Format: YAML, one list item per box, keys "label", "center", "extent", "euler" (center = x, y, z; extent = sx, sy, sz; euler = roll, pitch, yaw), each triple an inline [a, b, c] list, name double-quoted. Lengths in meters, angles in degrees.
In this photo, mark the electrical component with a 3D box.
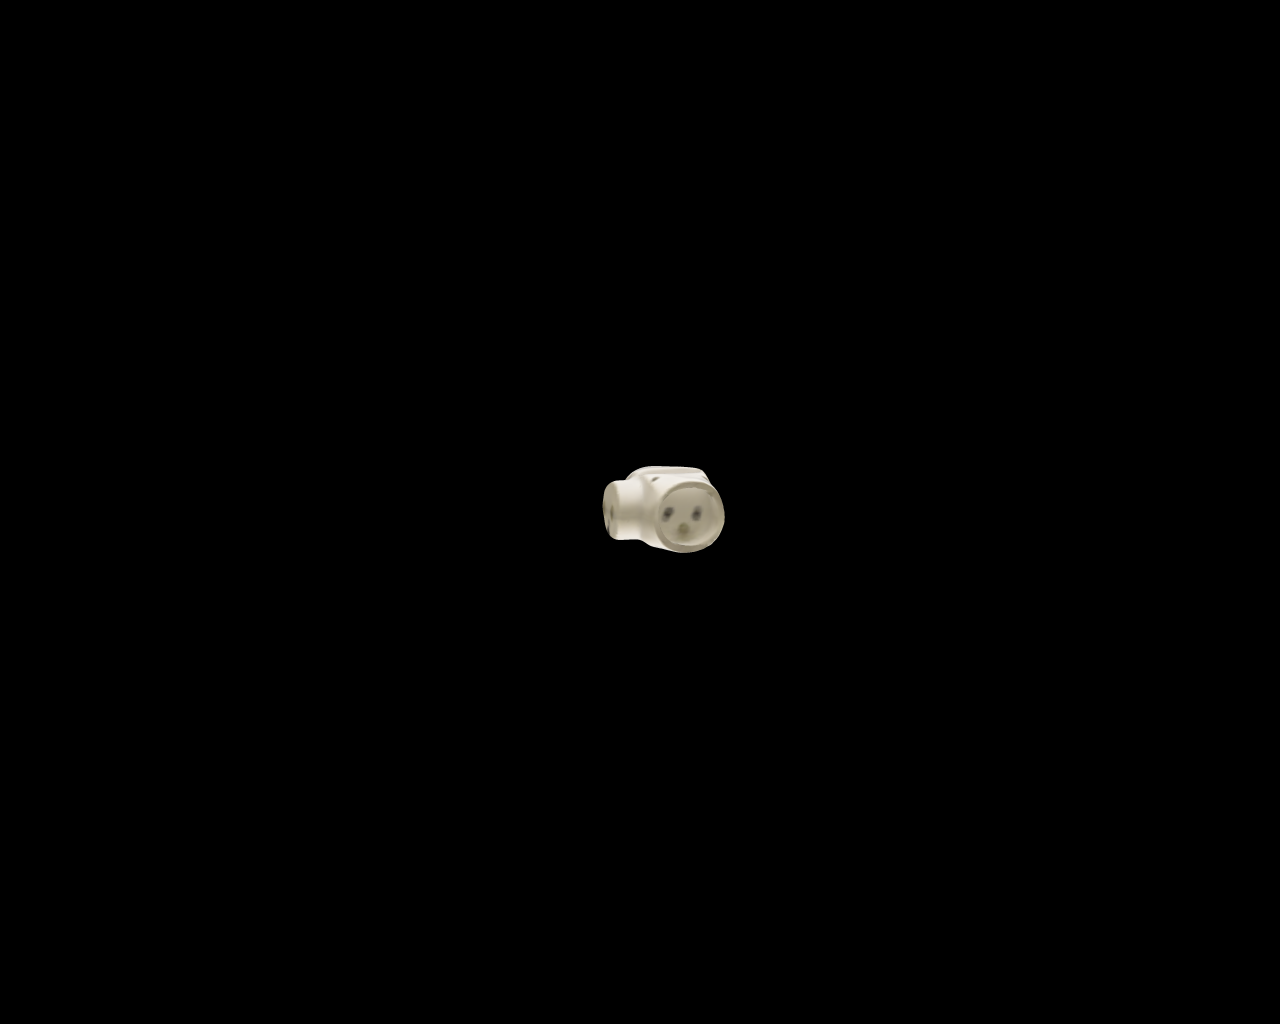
- label: "electrical component"
  center: [0.001, -0.003, 0.650]
  extent: [0.079, 0.043, 0.077]
  euler: [-3, 10, -15]
